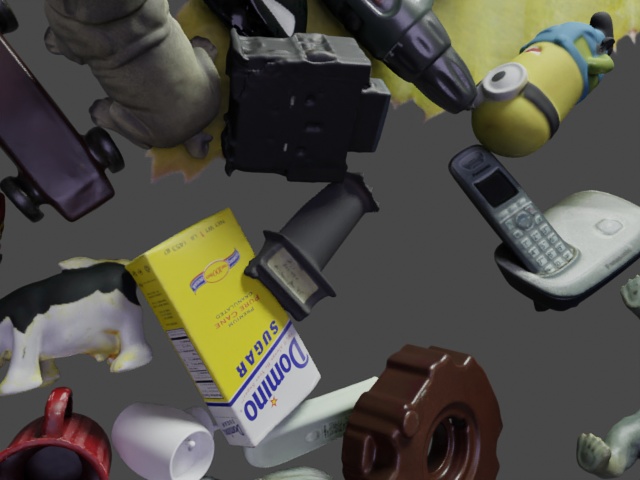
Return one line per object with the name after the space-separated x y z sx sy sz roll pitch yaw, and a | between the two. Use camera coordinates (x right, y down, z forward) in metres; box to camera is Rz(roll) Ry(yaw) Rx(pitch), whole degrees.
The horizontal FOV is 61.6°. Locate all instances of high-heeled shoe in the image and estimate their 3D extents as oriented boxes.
-0.118 -0.228 0.416 0.248 0.086 0.145 8 72 -33 | high-heeled shoe

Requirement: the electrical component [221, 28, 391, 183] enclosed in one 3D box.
-0.012 -0.108 0.447 0.134 0.058 0.114 -2 134 -14 | electrical component

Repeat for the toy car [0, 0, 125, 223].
-0.237 -0.103 0.413 0.089 0.053 0.202 -40 98 -22 | toy car

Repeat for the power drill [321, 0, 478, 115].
0.098 -0.257 0.494 0.232 0.086 0.207 36 88 -7 | power drill

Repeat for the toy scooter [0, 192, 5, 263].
-0.292 0.018 0.348 0.184 0.075 0.135 -18 66 -43 | toy scooter

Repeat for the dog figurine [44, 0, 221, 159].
-0.125 -0.140 0.374 0.172 0.191 0.121 42 80 -15 | dog figurine

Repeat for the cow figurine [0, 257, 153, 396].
-0.221 0.067 0.413 0.167 0.068 0.098 -8 88 -19 | cow figurine

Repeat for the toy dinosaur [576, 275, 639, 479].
0.404 0.178 0.577 0.192 0.131 0.404 22 91 -15 | toy dinosaur

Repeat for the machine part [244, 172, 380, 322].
-0.001 -0.001 0.477 0.084 0.039 0.139 44 68 -19 | machine part

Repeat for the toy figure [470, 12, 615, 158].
0.223 -0.153 0.527 0.180 0.082 0.089 -36 81 -21 | toy figure

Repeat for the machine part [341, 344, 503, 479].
0.100 0.184 0.480 0.179 0.056 0.179 1 88 -43 | machine part

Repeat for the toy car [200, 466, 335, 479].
-0.054 0.227 0.447 0.201 0.074 0.056 8 93 -28 | toy car

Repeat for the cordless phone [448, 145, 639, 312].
0.225 -0.033 0.543 0.146 0.088 0.184 -33 81 -13 | cordless phone
